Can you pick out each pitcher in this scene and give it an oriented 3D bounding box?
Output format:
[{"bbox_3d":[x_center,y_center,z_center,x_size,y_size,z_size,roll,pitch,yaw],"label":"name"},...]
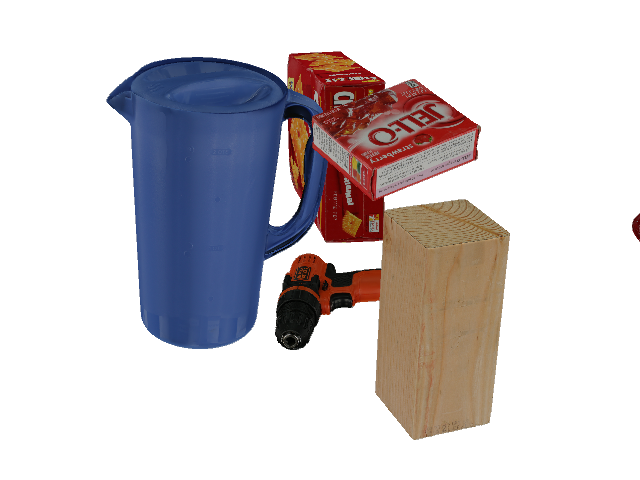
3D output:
[{"bbox_3d":[-0.092,-0.030,0.939,0.149,0.243,0.144,25,34,32],"label":"pitcher"}]

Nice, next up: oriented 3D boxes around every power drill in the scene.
[{"bbox_3d":[0.044,0.069,1.237,0.188,0.057,0.184,0,27,7],"label":"power drill"}]

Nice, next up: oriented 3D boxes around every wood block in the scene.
[{"bbox_3d":[0.114,0.075,1.030,0.090,0.206,0.091,-9,27,-20],"label":"wood block"}]

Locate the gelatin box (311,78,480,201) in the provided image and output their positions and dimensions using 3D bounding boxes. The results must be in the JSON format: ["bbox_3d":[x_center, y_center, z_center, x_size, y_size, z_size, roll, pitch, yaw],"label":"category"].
[{"bbox_3d":[0.050,-0.069,0.711,0.089,0.030,0.073,-23,45,-23],"label":"gelatin box"}]

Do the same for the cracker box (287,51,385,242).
[{"bbox_3d":[0.013,-0.107,1.144,0.072,0.164,0.214,-4,19,-9],"label":"cracker box"}]

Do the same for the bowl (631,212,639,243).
[{"bbox_3d":[0.415,0.015,1.146,0.162,0.055,0.162,-1,26,0],"label":"bowl"}]
